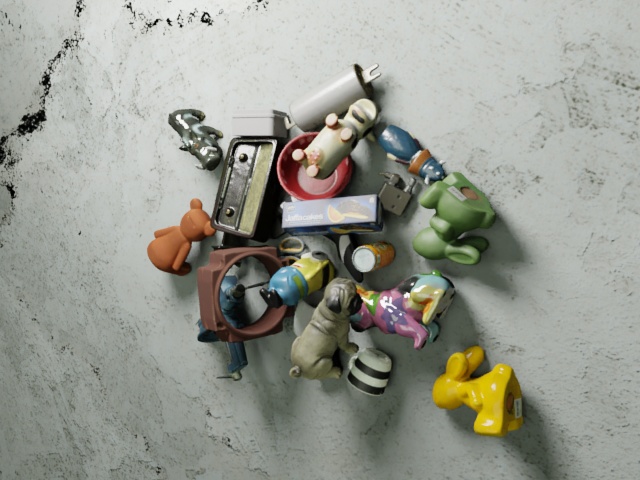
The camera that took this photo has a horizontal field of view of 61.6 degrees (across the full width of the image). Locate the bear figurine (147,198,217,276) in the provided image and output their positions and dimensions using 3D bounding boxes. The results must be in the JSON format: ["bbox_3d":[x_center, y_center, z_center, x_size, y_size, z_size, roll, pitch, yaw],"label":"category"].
[{"bbox_3d":[-0.337,-0.007,1.354,0.196,0.132,0.120,-40,79,7],"label":"bear figurine"}]

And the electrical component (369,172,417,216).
[{"bbox_3d":[0.146,-0.094,1.119,0.078,0.045,0.102,19,110,-5],"label":"electrical component"}]

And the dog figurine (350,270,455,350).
[{"bbox_3d":[0.146,0.124,1.111,0.219,0.108,0.191,25,109,25],"label":"dog figurine"}]

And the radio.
[{"bbox_3d":[-0.161,-0.117,1.224,0.131,0.073,0.229,11,84,26],"label":"radio"}]

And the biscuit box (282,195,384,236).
[{"bbox_3d":[0.025,-0.048,1.096,0.203,0.059,0.063,-4,70,19],"label":"biscuit box"}]

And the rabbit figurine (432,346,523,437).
[{"bbox_3d":[0.294,0.296,1.055,0.173,0.122,0.162,-8,90,46],"label":"rabbit figurine"}]

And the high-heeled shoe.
[{"bbox_3d":[-0.002,-0.004,1.172,0.145,0.086,0.249,-22,69,11],"label":"high-heeled shoe"}]

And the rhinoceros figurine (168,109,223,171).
[{"bbox_3d":[-0.293,-0.244,1.287,0.073,0.112,0.190,-47,67,22],"label":"rhinoceros figurine"}]

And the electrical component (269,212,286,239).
[{"bbox_3d":[-0.107,-0.038,1.266,0.094,0.021,0.063,-31,82,28],"label":"electrical component"}]

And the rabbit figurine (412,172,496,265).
[{"bbox_3d":[0.257,-0.023,1.048,0.159,0.121,0.170,38,130,11],"label":"rabbit figurine"}]

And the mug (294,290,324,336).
[{"bbox_3d":[-0.028,0.171,1.223,0.110,0.081,0.107,33,117,27],"label":"mug"}]

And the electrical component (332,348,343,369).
[{"bbox_3d":[-0.009,0.270,1.242,0.119,0.048,0.074,0,96,26],"label":"electrical component"}]

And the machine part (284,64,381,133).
[{"bbox_3d":[0.022,-0.297,1.135,0.243,0.079,0.079,-24,85,27],"label":"machine part"}]

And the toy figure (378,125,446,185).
[{"bbox_3d":[0.188,-0.170,1.078,0.154,0.058,0.064,42,118,11],"label":"toy figure"}]

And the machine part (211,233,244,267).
[{"bbox_3d":[-0.214,-0.008,1.297,0.039,0.084,0.138,-178,100,-67],"label":"machine part"}]

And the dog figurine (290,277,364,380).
[{"bbox_3d":[0.004,0.177,1.069,0.121,0.172,0.190,23,139,22],"label":"dog figurine"}]

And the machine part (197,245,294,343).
[{"bbox_3d":[-0.161,0.117,1.189,0.087,0.201,0.201,0,95,56],"label":"machine part"}]

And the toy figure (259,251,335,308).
[{"bbox_3d":[-0.046,0.089,1.166,0.082,0.180,0.089,29,138,31],"label":"toy figure"}]

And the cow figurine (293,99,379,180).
[{"bbox_3d":[0.045,-0.203,1.091,0.085,0.127,0.195,45,97,14],"label":"cow figurine"}]

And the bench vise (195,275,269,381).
[{"bbox_3d":[-0.217,0.212,1.289,0.223,0.129,0.241,-37,61,34],"label":"bench vise"}]
